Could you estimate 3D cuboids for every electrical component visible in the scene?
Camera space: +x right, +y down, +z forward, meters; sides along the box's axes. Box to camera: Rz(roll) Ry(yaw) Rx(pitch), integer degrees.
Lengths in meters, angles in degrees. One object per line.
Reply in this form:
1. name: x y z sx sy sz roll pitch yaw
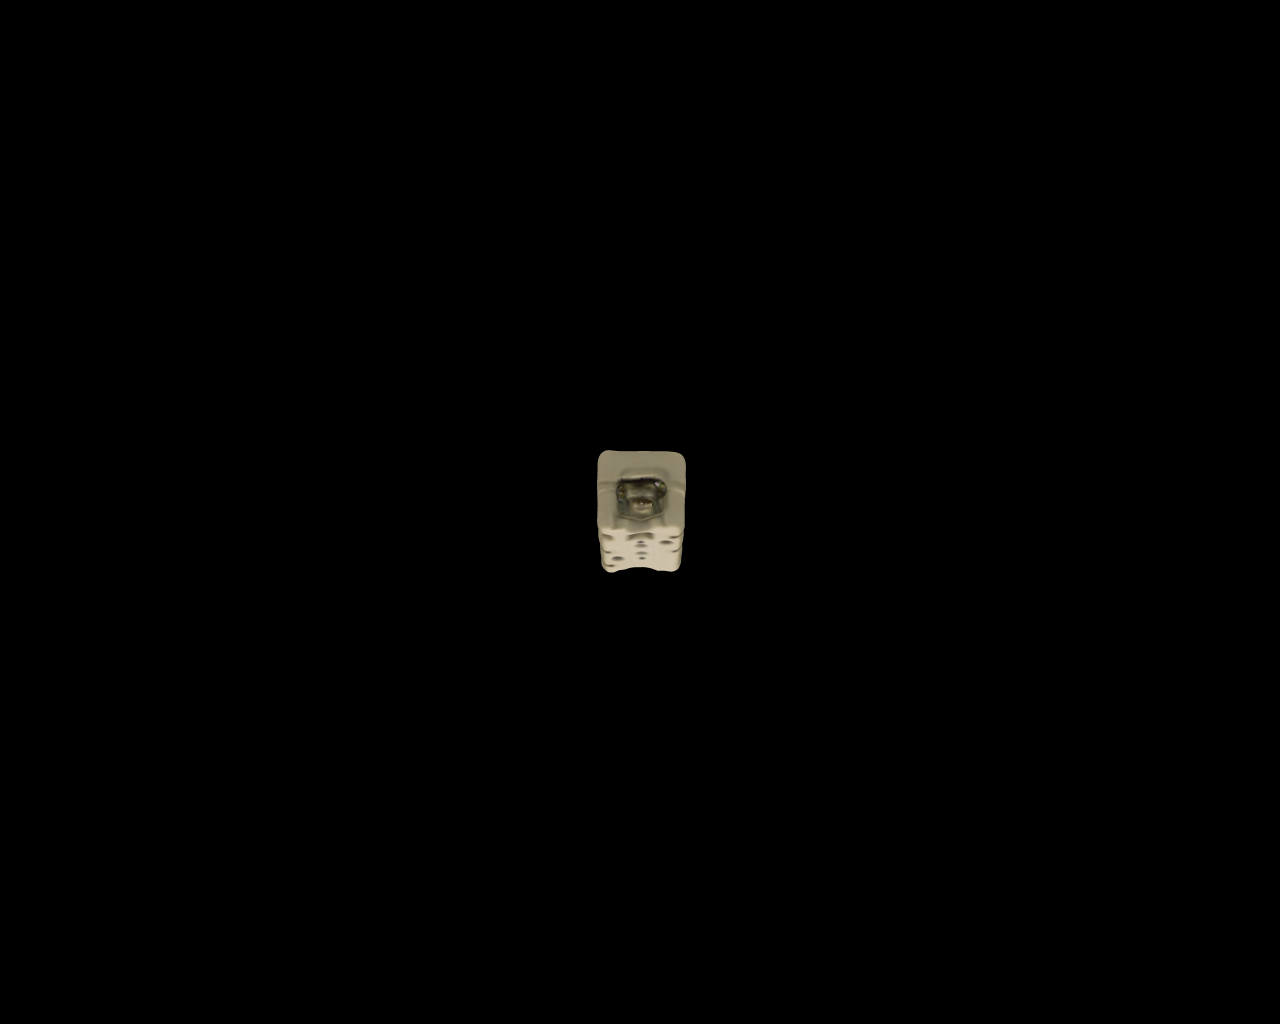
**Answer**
1. electrical component: 0.001 -0.003 0.650 0.050 0.056 0.089 0 -21 0
